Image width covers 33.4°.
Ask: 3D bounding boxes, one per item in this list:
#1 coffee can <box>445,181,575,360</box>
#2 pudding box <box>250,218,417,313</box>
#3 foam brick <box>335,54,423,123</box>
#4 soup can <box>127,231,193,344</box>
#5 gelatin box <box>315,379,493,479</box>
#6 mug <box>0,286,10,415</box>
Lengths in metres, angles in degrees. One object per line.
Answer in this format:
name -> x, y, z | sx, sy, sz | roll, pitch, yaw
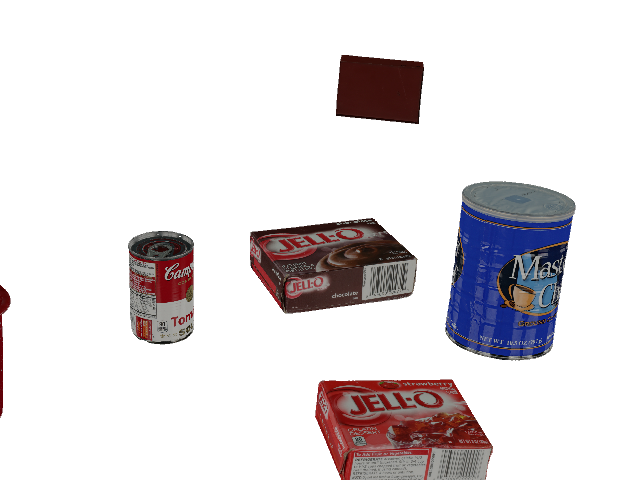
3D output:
coffee can -> 0.175, 0.026, 0.994 | 0.103, 0.140, 0.103 | 4, 20, -2
pudding box -> 0.008, 0.018, 0.858 | 0.113, 0.039, 0.090 | -5, 25, -20
foam brick -> 0.054, -0.139, 0.977 | 0.078, 0.051, 0.053 | 6, 16, 3
soup can -> -0.168, 0.050, 1.126 | 0.068, 0.102, 0.068 | 2, 24, -1
gelatin box -> 0.047, 0.112, 0.633 | 0.089, 0.030, 0.073 | 2, 24, -14
mug -> -0.242, 0.076, 0.634 | 0.093, 0.081, 0.117 | 19, 24, 36
